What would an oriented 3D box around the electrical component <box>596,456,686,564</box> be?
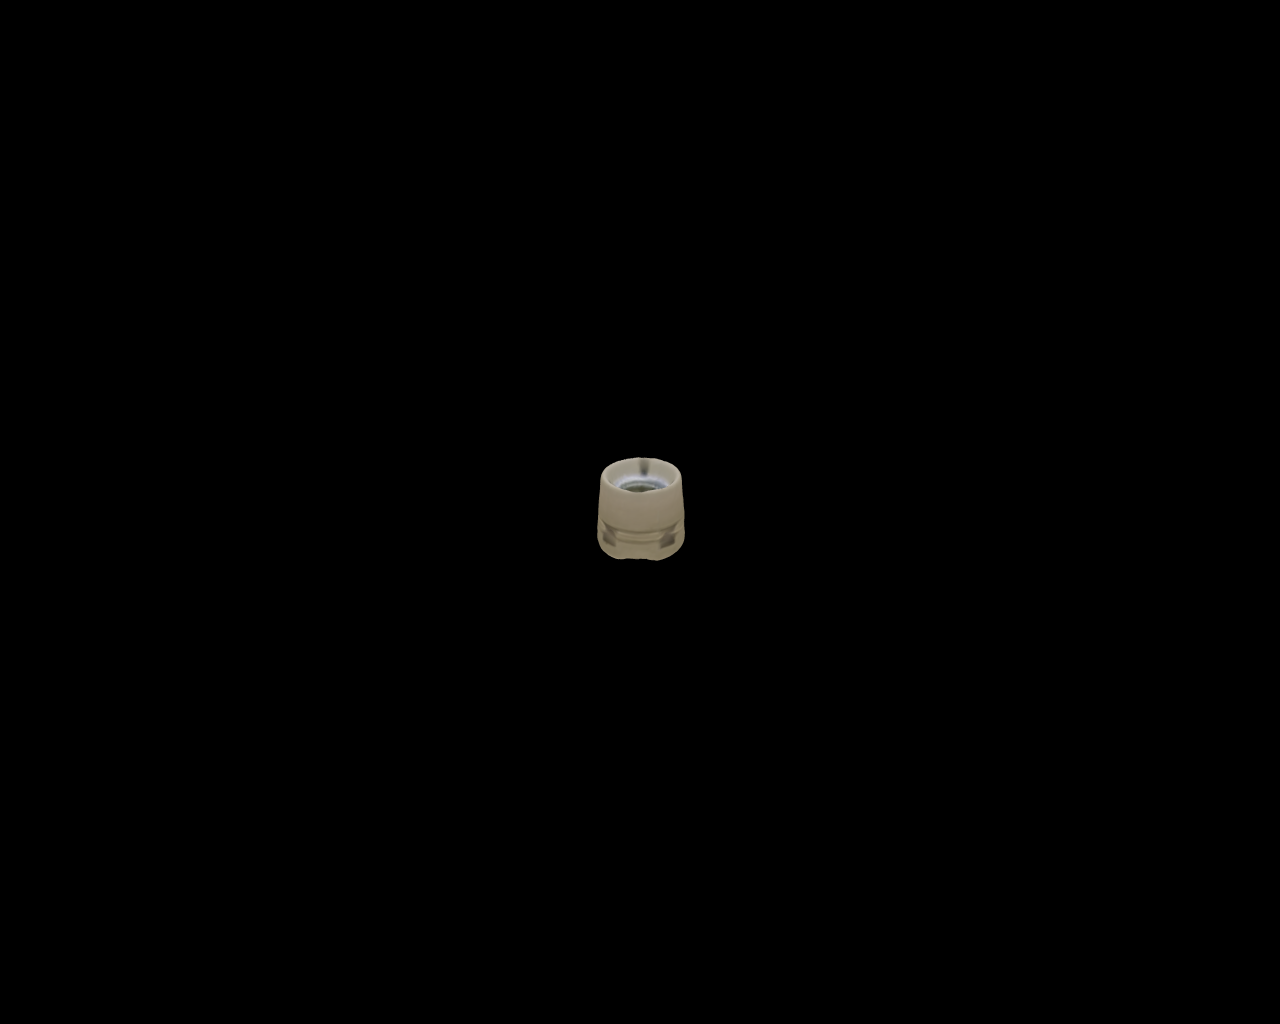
[{"bbox_3d":[0.001,-0.003,0.650,0.055,0.047,0.055,0,29,0],"label":"electrical component"}]
